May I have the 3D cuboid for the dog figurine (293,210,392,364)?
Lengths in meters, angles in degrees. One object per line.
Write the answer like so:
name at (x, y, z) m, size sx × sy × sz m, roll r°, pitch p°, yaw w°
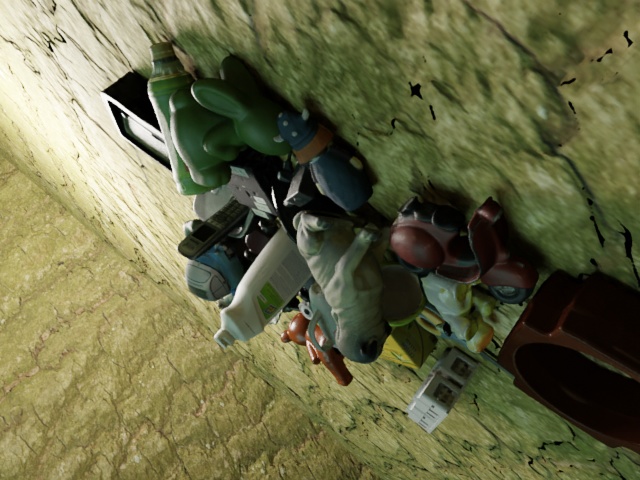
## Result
dog figurine at (0.023, 0.063, 0.750) m, size 0.121 × 0.190 × 0.173 m, roll 0°, pitch -165°, yaw -45°

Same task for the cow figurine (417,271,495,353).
cow figurine at (0.182, 0.085, 0.731) m, size 0.098 × 0.068 × 0.167 m, roll 27°, pitch 151°, yaw 45°

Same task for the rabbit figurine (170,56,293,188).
rabbit figurine at (-0.109, -0.163, 0.729) m, size 0.170 × 0.121 × 0.158 m, roll 4°, pitch 134°, yaw 28°

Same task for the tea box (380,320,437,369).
tea box at (0.119, 0.167, 0.988) m, size 0.098 × 0.068 × 0.170 m, roll 50°, pitch 157°, yaw -22°

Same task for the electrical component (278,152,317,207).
electrical component at (-0.028, -0.091, 0.753) m, size 0.045 × 0.078 × 0.102 m, roll 24°, pitch 168°, yaw -18°

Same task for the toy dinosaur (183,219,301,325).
toy dinosaur at (-0.159, 0.030, 1.132) m, size 0.192 × 0.131 × 0.404 m, roll -9°, pitch 121°, yaw 31°

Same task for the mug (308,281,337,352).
mug at (0.019, 0.111, 0.829) m, size 0.081 × 0.109 × 0.107 m, roll 19°, pitch 143°, yaw 51°

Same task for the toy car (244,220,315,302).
toy car at (-0.057, 0.038, 1.024) m, size 0.202 × 0.053 × 0.089 m, roll 33°, pitch 112°, yaw 16°

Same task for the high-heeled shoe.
high-heeled shoe at (-0.002, -0.003, 0.880) m, size 0.248 × 0.086 × 0.145 m, roll 53°, pitch 173°, yaw -9°

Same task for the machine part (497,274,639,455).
machine part at (0.314, 0.139, 0.594) m, size 0.201 × 0.087 × 0.201 m, roll 32°, pitch 155°, yaw 21°

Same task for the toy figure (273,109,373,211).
toy figure at (0.003, -0.103, 0.679) m, size 0.154 × 0.064 × 0.058 m, roll 48°, pitch 180°, yaw -16°

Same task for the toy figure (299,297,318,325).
toy figure at (0.029, 0.153, 1.091) m, size 0.180 × 0.082 × 0.089 m, roll 42°, pitch -171°, yaw -19°

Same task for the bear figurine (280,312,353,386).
bear figurine at (0.006, 0.233, 1.232) m, size 0.131 × 0.120 × 0.196 m, roll 47°, pitch 159°, yaw -23°

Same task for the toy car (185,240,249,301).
toy car at (-0.204, 0.063, 1.020) m, size 0.109 × 0.103 × 0.161 m, roll 19°, pitch 153°, yaw 15°

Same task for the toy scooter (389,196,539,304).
toy scooter at (0.155, -0.004, 0.603) m, size 0.184 × 0.075 × 0.135 m, roll 23°, pitch 152°, yaw 31°

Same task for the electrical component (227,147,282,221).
electrical component at (-0.099, -0.093, 0.872) m, size 0.115 × 0.058 × 0.134 m, roll 23°, pitch 152°, yaw 42°

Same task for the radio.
radio at (-0.274, -0.192, 0.950) m, size 0.230 × 0.073 × 0.131 m, roll 33°, pitch 157°, yaw 18°

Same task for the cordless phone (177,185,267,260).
cordless phone at (-0.198, -0.038, 0.960) m, size 0.147 × 0.184 × 0.088 m, roll 27°, pitch 143°, yaw 30°
